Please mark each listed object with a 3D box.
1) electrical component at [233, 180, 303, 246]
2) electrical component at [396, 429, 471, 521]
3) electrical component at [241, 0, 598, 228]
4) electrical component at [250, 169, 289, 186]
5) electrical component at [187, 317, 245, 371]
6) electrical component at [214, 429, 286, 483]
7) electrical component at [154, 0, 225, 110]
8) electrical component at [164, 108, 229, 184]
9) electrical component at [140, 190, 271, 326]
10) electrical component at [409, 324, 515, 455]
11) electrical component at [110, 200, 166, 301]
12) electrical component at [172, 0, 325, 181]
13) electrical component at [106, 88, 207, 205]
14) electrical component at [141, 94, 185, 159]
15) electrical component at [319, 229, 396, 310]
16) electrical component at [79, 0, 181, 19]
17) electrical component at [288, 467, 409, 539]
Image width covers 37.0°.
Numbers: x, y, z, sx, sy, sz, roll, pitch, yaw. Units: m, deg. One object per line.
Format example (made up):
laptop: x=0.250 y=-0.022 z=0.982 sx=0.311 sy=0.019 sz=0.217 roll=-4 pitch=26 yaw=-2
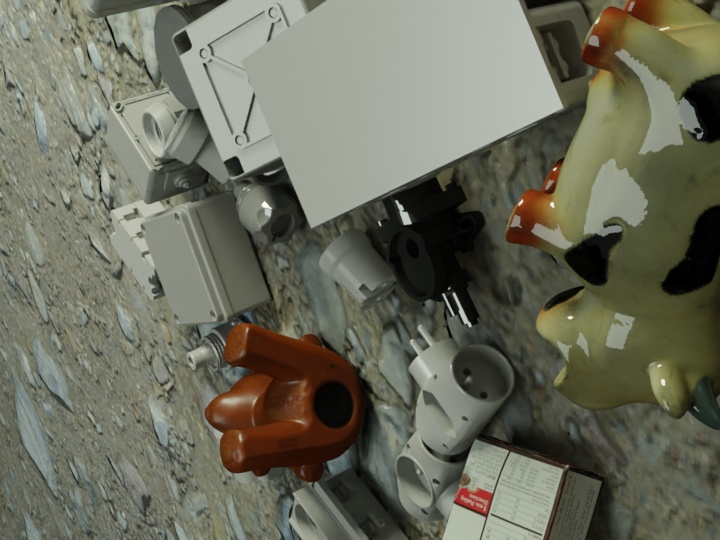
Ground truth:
electrical component: x=-0.078 y=-0.050 z=0.854 sx=0.062 sy=0.043 sz=0.043 roll=42 pitch=142 yaw=39
electrical component: x=0.066 y=0.153 z=0.760 sx=0.079 sy=0.044 sz=0.077 roll=49 pitch=146 yaw=29
electrical component: x=0.032 y=-0.106 z=0.579 sx=0.186 sy=0.060 sz=0.105 roll=-22 pitch=91 yaw=45
electrical component: x=-0.079 y=-0.101 z=0.825 sx=0.065 sy=0.044 sz=0.044 roll=52 pitch=147 yaw=34
electrical component: x=-0.131 y=0.074 z=1.008 sx=0.048 sy=0.062 sz=0.048 roll=38 pitch=139 yaw=42
electrical component: x=-0.107 y=0.164 z=1.037 sx=0.078 sy=0.058 sz=0.057 roll=11 pitch=122 yaw=56
electrical component: x=-0.123 y=-0.169 z=0.837 sx=0.080 sy=0.051 sz=0.080 roll=37 pitch=139 yaw=41
electrical component: x=-0.124 y=-0.101 z=0.867 sx=0.055 sy=0.045 sz=0.045 roll=28 pitch=156 yaw=-18
electrical component: x=-0.141 y=-0.009 z=0.972 sx=0.109 sy=0.056 sz=0.108 roll=-8 pitch=103 yaw=60
electrical component: x=0.059 y=0.072 z=0.716 sx=0.079 sy=0.043 sz=0.077 roll=55 pitch=148 yaw=22
electrical component: x=-0.200 y=-0.024 z=1.057 sx=0.089 sy=0.056 sz=0.050 roll=49 pitch=146 yaw=28
electrical component: x=-0.052 y=-0.128 z=0.705 sx=0.109 sy=0.056 sz=0.108 roll=-21 pitch=91 yaw=33
electrical component: x=-0.177 y=-0.104 z=0.960 sx=0.096 sy=0.062 sz=0.061 roll=55 pitch=149 yaw=20
electrical component: x=-0.151 y=-0.122 z=0.910 sx=0.066 sy=0.055 sz=0.048 roll=54 pitch=148 yaw=21
electrical component: x=0.000 y=0.000 z=0.767 sx=0.046 sy=0.040 sz=0.040 roll=48 pitch=146 yaw=19
electrical component: x=-0.171 y=-0.253 z=0.799 sx=0.108 sy=0.109 sz=0.056 roll=62 pitch=148 yaw=9
electrical component: x=0.001 y=0.229 z=0.898 sx=0.121 sy=0.063 sz=0.078 roll=47 pitch=145 yaw=31
